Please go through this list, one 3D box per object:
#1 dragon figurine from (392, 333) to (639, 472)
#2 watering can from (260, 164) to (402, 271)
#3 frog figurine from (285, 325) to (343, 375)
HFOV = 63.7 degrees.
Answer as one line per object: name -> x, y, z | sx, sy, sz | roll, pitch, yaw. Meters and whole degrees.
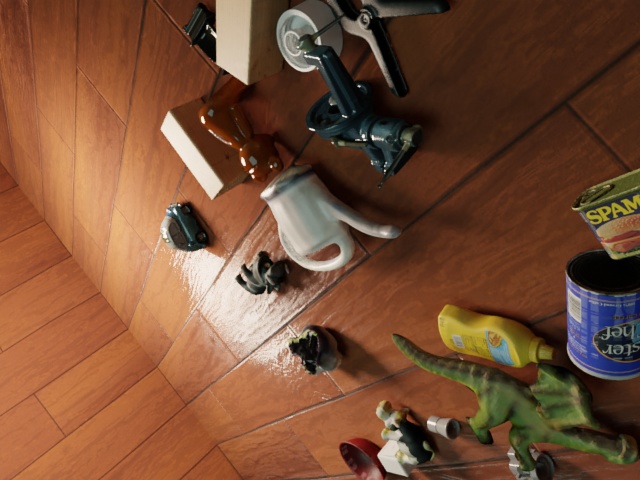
dragon figurine -> 0.327, 0.246, 0.836 | 0.410, 0.125, 0.238 | 35, 142, 1
watering can -> 0.003, -0.050, 0.998 | 0.343, 0.105, 0.224 | -25, 98, 55
frog figurine -> -0.002, 0.287, 1.317 | 0.138, 0.124, 0.157 | 18, 169, 29
